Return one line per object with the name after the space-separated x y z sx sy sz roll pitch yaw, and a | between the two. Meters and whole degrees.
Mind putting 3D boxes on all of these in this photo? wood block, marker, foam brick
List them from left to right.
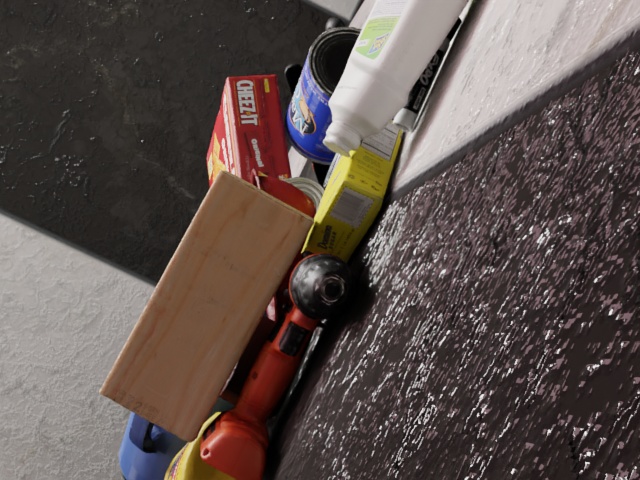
-0.092 0.053 0.900 0.206 0.090 0.091 -61 2 3 | wood block
-0.053 0.118 0.981 0.078 0.051 0.053 -66 6 -21 | foam brick
0.099 -0.155 0.969 0.121 0.020 0.020 -65 6 -9 | marker

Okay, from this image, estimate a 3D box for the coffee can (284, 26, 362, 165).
0.021 -0.163 1.229 0.140 0.103 0.102 118 175 -63 | coffee can

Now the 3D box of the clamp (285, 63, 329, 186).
-0.007 -0.135 1.394 0.210 0.036 0.164 59 -165 -85 | clamp

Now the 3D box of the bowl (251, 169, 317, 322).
-0.030 0.008 1.035 0.162 0.055 0.162 172 90 -82 | bowl

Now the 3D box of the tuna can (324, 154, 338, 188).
0.036 -0.088 1.162 0.086 0.033 0.086 -63 6 11 | tuna can

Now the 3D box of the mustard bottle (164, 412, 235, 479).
-0.114 0.227 1.024 0.192 0.058 0.096 128 161 -67 | mustard bottle

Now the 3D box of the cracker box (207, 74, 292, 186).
-0.093 -0.085 1.347 0.214 0.072 0.164 118 145 -66 | cracker box

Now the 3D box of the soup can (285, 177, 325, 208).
-0.027 -0.021 1.205 0.102 0.068 0.068 110 -177 -67 | soup can

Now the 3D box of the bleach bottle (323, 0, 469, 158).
0.073 -0.186 0.942 0.251 0.068 0.103 -60 22 -8 | bleach bottle

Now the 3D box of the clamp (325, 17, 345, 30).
0.035 -0.201 1.350 0.039 0.120 0.171 12 93 40 | clamp

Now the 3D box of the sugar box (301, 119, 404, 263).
0.035 -0.059 0.990 0.093 0.048 0.176 -59 9 35 | sugar box

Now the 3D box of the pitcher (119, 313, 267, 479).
-0.136 0.166 1.119 0.145 0.149 0.243 -109 37 -50 | pitcher

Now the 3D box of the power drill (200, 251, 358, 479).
-0.029 0.097 0.846 0.187 0.057 0.184 -62 2 -2 | power drill
